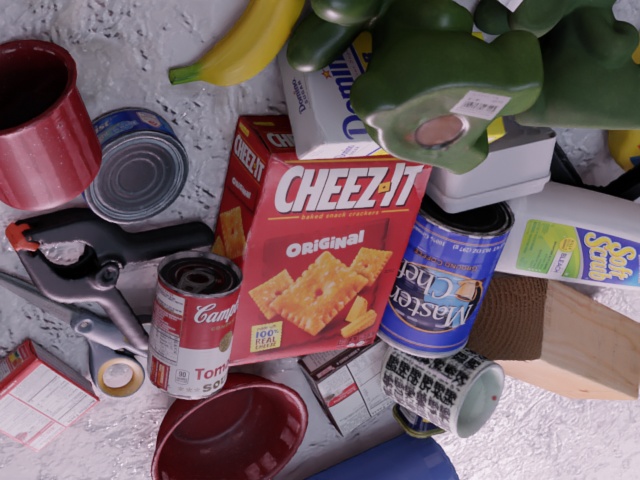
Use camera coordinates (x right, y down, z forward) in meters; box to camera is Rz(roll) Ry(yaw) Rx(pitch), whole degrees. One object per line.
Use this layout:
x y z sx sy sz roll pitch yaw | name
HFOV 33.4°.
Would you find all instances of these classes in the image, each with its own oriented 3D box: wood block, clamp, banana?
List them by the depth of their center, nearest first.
-0.038 -0.185 0.765 0.069 0.037 0.198 10 119 -39 | banana
-0.164 0.013 0.850 0.171 0.039 0.120 34 88 -45 | clamp
0.283 -0.039 1.064 0.164 0.036 0.210 1 137 5 | clamp
0.255 0.109 1.143 0.205 0.091 0.090 24 68 -43 | wood block

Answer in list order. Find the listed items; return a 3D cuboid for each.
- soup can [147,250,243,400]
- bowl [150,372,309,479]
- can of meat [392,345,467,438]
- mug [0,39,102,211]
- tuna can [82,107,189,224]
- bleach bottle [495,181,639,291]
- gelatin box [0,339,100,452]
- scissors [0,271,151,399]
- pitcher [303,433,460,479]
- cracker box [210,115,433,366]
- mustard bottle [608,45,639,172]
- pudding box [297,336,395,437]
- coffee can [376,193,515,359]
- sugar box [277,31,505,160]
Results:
-0.102 0.069 0.863 0.068 0.069 0.102 -6 122 -29 | soup can
-0.094 0.180 1.023 0.162 0.055 0.162 -18 133 -20 | bowl
0.136 0.158 1.156 0.101 0.057 0.084 -9 128 -27 | can of meat
-0.208 -0.073 0.721 0.117 0.093 0.081 -3 140 8 | mug
-0.143 -0.055 0.808 0.086 0.034 0.086 -18 133 -20 | tuna can
0.291 0.000 1.027 0.251 0.068 0.103 9 132 0 | bleach bottle
-0.243 0.133 0.905 0.073 0.030 0.089 -41 138 1 | gelatin box
-0.203 0.086 0.899 0.201 0.016 0.096 18 111 -42 | scissors
0.033 0.314 1.170 0.242 0.145 0.149 -24 167 -19 | pitcher
-0.006 0.001 0.918 0.163 0.072 0.214 -5 127 -31 | cracker box
0.330 -0.116 1.049 0.096 0.058 0.191 -25 137 -2 | mustard bottle
0.037 0.140 1.088 0.090 0.039 0.113 -33 139 -9 | pudding box
0.109 0.024 0.990 0.102 0.103 0.140 -5 127 -30 | coffee can
0.058 -0.117 0.845 0.175 0.093 0.048 -6 169 -32 | sugar box
